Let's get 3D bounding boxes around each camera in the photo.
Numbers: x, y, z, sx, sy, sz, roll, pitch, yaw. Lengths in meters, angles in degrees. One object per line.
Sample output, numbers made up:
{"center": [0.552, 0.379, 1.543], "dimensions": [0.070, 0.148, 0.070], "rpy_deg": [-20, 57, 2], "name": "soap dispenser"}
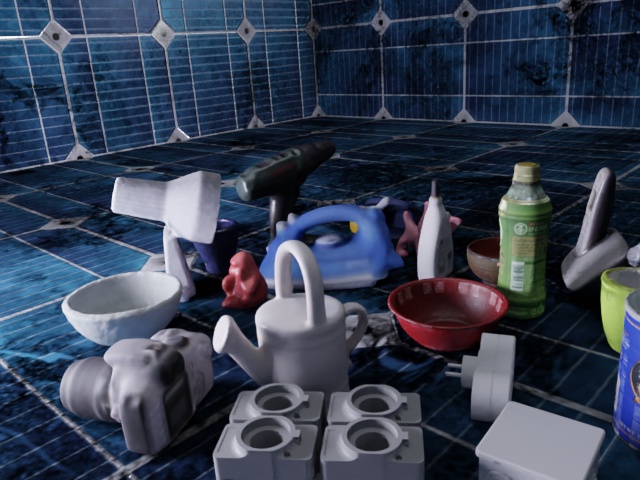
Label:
{"center": [-0.209, 0.153, 0.647], "dimensions": [0.136, 0.101, 0.143], "rpy_deg": [2, 19, 16], "name": "camera"}

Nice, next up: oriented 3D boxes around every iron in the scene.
{"center": [0.009, 0.004, 0.988], "dimensions": [0.258, 0.141, 0.118], "rpy_deg": [-5, 19, -5], "name": "iron"}

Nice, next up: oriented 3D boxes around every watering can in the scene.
{"center": [-0.027, 0.097, 0.632], "dimensions": [0.100, 0.194, 0.173], "rpy_deg": [13, 25, 41], "name": "watering can"}

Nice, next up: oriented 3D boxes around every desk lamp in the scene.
{"center": [-0.256, -0.007, 0.956], "dimensions": [0.203, 0.214, 0.117], "rpy_deg": [-9, 19, -14], "name": "desk lamp"}

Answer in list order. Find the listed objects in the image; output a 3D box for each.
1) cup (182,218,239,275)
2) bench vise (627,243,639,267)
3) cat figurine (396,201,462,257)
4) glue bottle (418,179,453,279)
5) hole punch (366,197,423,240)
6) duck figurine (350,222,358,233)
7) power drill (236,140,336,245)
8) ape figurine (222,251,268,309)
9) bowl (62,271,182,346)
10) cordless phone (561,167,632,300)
{"center": [-0.205, 0.015, 1.071], "dimensions": [0.117, 0.095, 0.092], "rpy_deg": [0, 19, 12], "name": "cup"}
{"center": [0.542, -0.011, 0.802], "dimensions": [0.208, 0.220, 0.121], "rpy_deg": [-14, 21, -28], "name": "bench vise"}
{"center": [0.198, -0.019, 1.056], "dimensions": [0.067, 0.118, 0.127], "rpy_deg": [-16, 22, -32], "name": "cat figurine"}
{"center": [0.195, -0.017, 0.963], "dimensions": [0.037, 0.173, 0.078], "rpy_deg": [11, 24, 38], "name": "glue bottle"}
{"center": [0.157, -0.055, 1.214], "dimensions": [0.108, 0.091, 0.101], "rpy_deg": [7, 21, 29], "name": "hole punch"}
{"center": [0.076, -0.010, 1.105], "dimensions": [0.105, 0.086, 0.077], "rpy_deg": [-9, 19, -14], "name": "duck figurine"}
{"center": [-0.058, -0.085, 1.161], "dimensions": [0.230, 0.208, 0.075], "rpy_deg": [-17, 23, -34], "name": "power drill"}
{"center": [-0.122, 0.062, 0.916], "dimensions": [0.076, 0.092, 0.077], "rpy_deg": [-11, 20, -19], "name": "ape figurine"}
{"center": [-0.280, 0.109, 0.836], "dimensions": [0.167, 0.075, 0.167], "rpy_deg": [-3, 18, 1], "name": "bowl"}
{"center": [0.429, -0.011, 0.880], "dimensions": [0.094, 0.185, 0.148], "rpy_deg": [1, 19, 13], "name": "cordless phone"}
